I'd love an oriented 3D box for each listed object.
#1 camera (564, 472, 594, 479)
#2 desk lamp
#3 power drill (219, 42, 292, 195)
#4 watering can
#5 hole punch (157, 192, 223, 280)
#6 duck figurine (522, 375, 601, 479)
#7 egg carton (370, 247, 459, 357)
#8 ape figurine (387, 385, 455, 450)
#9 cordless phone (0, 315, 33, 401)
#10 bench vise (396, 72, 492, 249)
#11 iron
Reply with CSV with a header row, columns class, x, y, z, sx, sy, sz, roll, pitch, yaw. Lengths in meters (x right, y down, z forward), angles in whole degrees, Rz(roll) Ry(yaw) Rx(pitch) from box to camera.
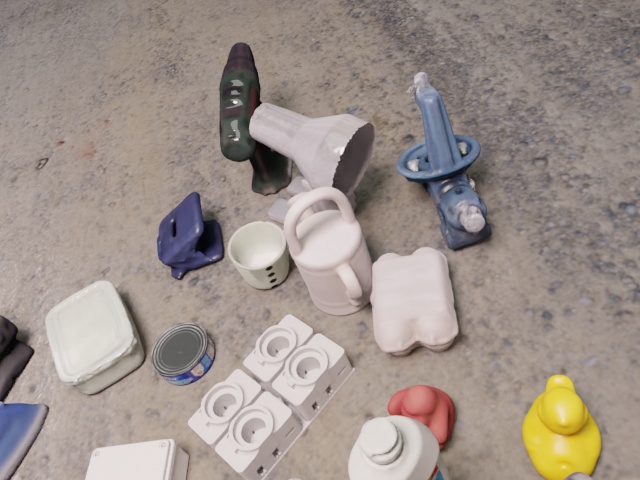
class,x,y,z,sx,sy,sz,roll,pitch,yaw
camera,0.230,0.296,0.488,0.137,0.101,0.142,-35,47,-12
desk lamp,-0.011,-0.104,0.854,0.202,0.214,0.118,18,58,32
power drill,-0.114,-0.191,0.973,0.075,0.209,0.229,-11,47,11
watering can,0.005,0.004,0.766,0.172,0.194,0.101,29,64,37
hole punch,-0.220,-0.009,0.931,0.101,0.091,0.108,-21,46,1
duck figurine,0.248,0.190,0.587,0.077,0.086,0.104,-1,50,19
egg carton,0.119,0.078,0.745,0.107,0.070,0.150,-10,47,11
ape figurine,0.112,0.189,0.633,0.076,0.092,0.077,-29,46,-6
cordless phone,-0.528,0.156,0.830,0.094,0.185,0.147,-2,49,18
bench vise,0.182,-0.111,0.786,0.121,0.220,0.206,-32,47,-9
iron,-0.494,0.286,0.732,0.118,0.142,0.259,25,62,35
